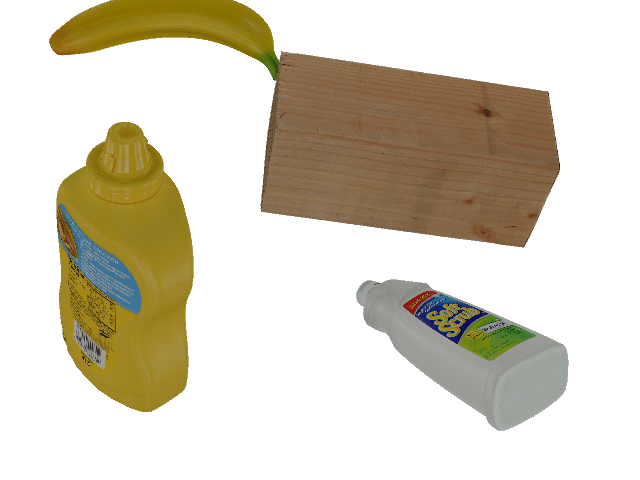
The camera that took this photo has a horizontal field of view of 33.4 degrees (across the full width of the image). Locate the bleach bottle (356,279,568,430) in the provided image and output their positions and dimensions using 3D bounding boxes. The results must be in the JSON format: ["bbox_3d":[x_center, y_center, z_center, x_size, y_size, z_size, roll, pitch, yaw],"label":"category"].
[{"bbox_3d":[0.118,0.095,1.051,0.102,0.068,0.251,-21,29,-32],"label":"bleach bottle"}]

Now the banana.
[{"bbox_3d":[-0.125,-0.179,0.897,0.198,0.069,0.037,5,-34,-1],"label":"banana"}]

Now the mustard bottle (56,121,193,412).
[{"bbox_3d":[-0.114,0.010,0.619,0.058,0.192,0.096,-29,57,-33],"label":"mustard bottle"}]

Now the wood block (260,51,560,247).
[{"bbox_3d":[0.064,-0.068,0.807,0.206,0.091,0.090,8,-42,-5],"label":"wood block"}]
